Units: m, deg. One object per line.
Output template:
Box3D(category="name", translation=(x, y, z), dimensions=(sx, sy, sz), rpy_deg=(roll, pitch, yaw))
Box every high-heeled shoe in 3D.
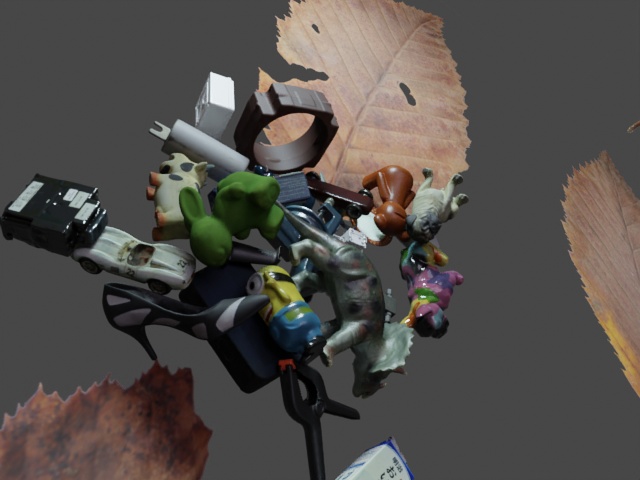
Box3D(category="high-heeled shoe", translation=(-0.210, 0.089, 0.826), dimensions=(0.145, 0.249, 0.086), rpy_deg=(64, 8, -5))

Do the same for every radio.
Box3D(category="radio", translation=(-0.133, 0.142, 0.937), dimensions=(0.131, 0.073, 0.230), rpy_deg=(-26, 73, -46))

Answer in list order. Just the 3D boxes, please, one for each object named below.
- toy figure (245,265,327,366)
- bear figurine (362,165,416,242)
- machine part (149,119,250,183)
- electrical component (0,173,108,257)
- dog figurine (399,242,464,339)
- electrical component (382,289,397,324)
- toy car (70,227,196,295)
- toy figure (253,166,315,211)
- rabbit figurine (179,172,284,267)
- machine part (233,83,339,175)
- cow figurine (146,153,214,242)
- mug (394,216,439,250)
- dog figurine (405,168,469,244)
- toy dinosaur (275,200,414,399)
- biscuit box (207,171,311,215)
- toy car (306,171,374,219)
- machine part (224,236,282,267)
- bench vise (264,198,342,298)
Box3D(category="toy figure", translation=(-0.056, 0.121, 0.891), dimensions=(0.180, 0.082, 0.089), rpy_deg=(47, 17, 26))
Box3D(category="bear figurine", translation=(0.169, -0.081, 1.317), dimensions=(0.120, 0.132, 0.196), rpy_deg=(23, 62, -20))
Box3D(category="machine part", translation=(-0.237, -0.177, 1.120), dimensions=(0.243, 0.079, 0.079), rpy_deg=(28, 43, -15))
Box3D(category="electrical component", translation=(-0.413, -0.038, 0.853), dimensions=(0.134, 0.058, 0.115), rpy_deg=(16, 47, 1))
Box3D(category="dog figurine", translation=(0.226, 0.118, 1.206), dimensions=(0.191, 0.108, 0.219), rpy_deg=(49, 40, 3))
Box3D(category="electrical component", translation=(0.138, 0.140, 1.187), dimensions=(0.063, 0.021, 0.094), rpy_deg=(27, 44, -17))
Box3D(category="toy car", translation=(-0.305, 0.030, 0.879), dimensions=(0.202, 0.056, 0.073), rpy_deg=(17, 44, 0))
Box3D(category="toy figure", translation=(-0.084, -0.112, 1.194), dimensions=(0.154, 0.064, 0.058), rpy_deg=(30, 41, -12))
Box3D(category="rabbit figurine", translation=(-0.162, -0.037, 0.895), dimensions=(0.159, 0.121, 0.170), rpy_deg=(26, 56, 14))
Box3D(category="machine part", translation=(-0.077, -0.243, 1.202), dimensions=(0.201, 0.201, 0.087), rpy_deg=(1, 50, -33))
Box3D(category="cow figurine", translation=(-0.262, -0.088, 1.021), dimensions=(0.127, 0.085, 0.195), rpy_deg=(3, 52, -29))
Box3D(category="mug", translation=(0.253, -0.006, 1.367), dimensions=(0.107, 0.081, 0.109), rpy_deg=(49, 26, -5))
Box3D(category="dog figurine", translation=(0.264, -0.051, 1.286), dimensions=(0.190, 0.121, 0.172), rpy_deg=(-62, 142, -23))
Box3D(category="toy dinosaur", translation=(0.051, 0.097, 0.982), dimensions=(0.192, 0.131, 0.404), rpy_deg=(-12, 84, -22))
Box3D(category="biscuit box", translation=(-0.124, -0.089, 1.100), dimensions=(0.203, 0.059, 0.062), rpy_deg=(-13, 84, -27))
Box3D(category="toy car", translation=(0.027, -0.103, 1.254), dimensions=(0.202, 0.053, 0.089), rpy_deg=(19, 41, 13))
Box3D(category="machine part", translation=(-0.136, 0.020, 0.957), dimensions=(0.139, 0.039, 0.084), rpy_deg=(11, 35, -23))
Box3D(category="bench vise", translation=(-0.009, 0.001, 1.121), dimensions=(0.223, 0.129, 0.241), rpy_deg=(41, 45, -7))
